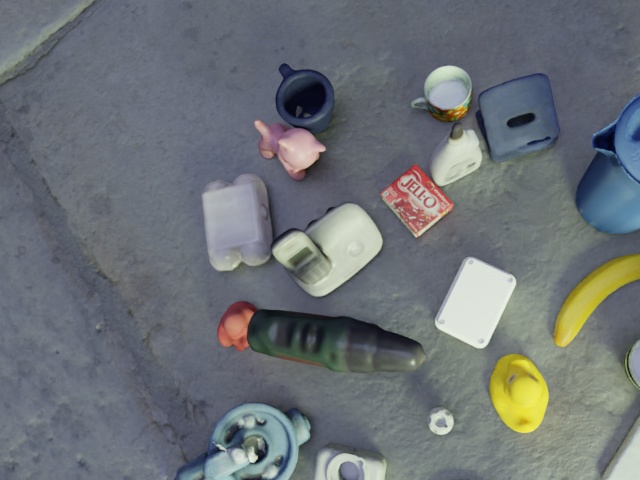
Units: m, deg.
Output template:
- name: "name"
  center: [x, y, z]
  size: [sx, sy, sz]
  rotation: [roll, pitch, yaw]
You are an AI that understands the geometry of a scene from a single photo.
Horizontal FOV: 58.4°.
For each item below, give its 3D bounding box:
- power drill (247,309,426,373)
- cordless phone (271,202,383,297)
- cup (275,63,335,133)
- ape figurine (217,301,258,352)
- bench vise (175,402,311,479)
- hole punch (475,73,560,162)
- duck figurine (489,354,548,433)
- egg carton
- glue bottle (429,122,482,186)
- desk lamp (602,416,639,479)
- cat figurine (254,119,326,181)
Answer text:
- name: "power drill"
  center: [0.028, 0.138, 0.766]
  size: [0.229, 0.208, 0.076]
  rotation: [6, 80, 12]
- name: "cordless phone"
  center: [0.007, 0.003, 0.810]
  size: [0.147, 0.185, 0.094]
  rotation: [-41, 74, 1]
- name: "cup"
  center: [-0.023, -0.218, 0.909]
  size: [0.091, 0.095, 0.117]
  rotation: [-35, 74, 2]
- name: "ape figurine"
  center: [-0.121, 0.127, 0.857]
  size: [0.077, 0.092, 0.076]
  rotation: [-3, 78, 10]
- name: "bench vise"
  center: [-0.118, 0.305, 0.753]
  size: [0.121, 0.220, 0.207]
  rotation: [43, 89, 16]
- name: "hole punch"
  center: [0.293, -0.178, 0.842]
  size: [0.108, 0.091, 0.101]
  rotation: [-17, 76, 7]
- name: "duck figurine"
  center: [0.270, 0.206, 0.769]
  size: [0.077, 0.086, 0.104]
  rotation: [-6, 77, 10]
- name: "egg carton"
  center: [-0.129, -0.029, 0.903]
  size: [0.107, 0.069, 0.150]
  rotation: [-12, 76, 8]
- name: "glue bottle"
  center: [0.192, -0.128, 0.808]
  size: [0.078, 0.173, 0.037]
  rotation: [-25, 75, 5]
- name: "desk lamp"
  center: [0.452, 0.245, 0.659]
  size: [0.117, 0.214, 0.203]
  rotation: [33, 86, 16]
- name: "cat figurine"
  center: [-0.050, -0.148, 0.887]
  size: [0.127, 0.118, 0.067]
  rotation: [36, 87, 16]
